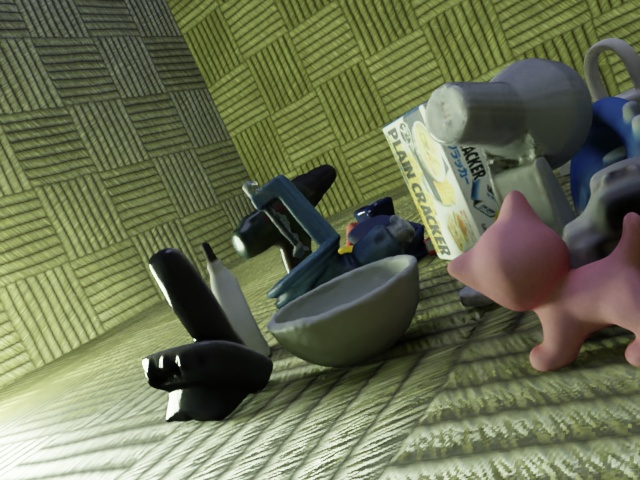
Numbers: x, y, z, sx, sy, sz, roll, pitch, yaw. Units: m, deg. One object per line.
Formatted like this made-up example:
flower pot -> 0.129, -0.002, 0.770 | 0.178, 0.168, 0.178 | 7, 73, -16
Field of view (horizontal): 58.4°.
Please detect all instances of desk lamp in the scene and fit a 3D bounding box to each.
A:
desk lamp -> 0.199, -0.071, 0.580 | 0.204, 0.213, 0.117 | -29, 6, -38

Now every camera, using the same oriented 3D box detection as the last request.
camera -> 0.255, -0.020, 0.422 | 0.143, 0.101, 0.137 | -22, 6, 29

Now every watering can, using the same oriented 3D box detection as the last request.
watering can -> 0.412, -0.175, 0.757 | 0.173, 0.194, 0.100 | -27, 6, -27

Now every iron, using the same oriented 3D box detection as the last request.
iron -> 0.319, -0.087, 0.584 | 0.118, 0.141, 0.258 | -24, 5, 14

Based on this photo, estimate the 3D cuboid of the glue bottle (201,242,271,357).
glue bottle -> -0.119, 0.081, 0.774 | 0.037, 0.173, 0.078 | -26, 5, -8

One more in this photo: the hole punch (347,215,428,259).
hole punch -> 0.117, 0.000, 0.956 | 0.109, 0.091, 0.100 | -29, 6, -37

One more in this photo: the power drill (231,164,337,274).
power drill -> -0.026, 0.002, 0.956 | 0.230, 0.208, 0.075 | -28, 6, -33

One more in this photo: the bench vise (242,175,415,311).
bench vise -> 0.006, 0.002, 0.727 | 0.207, 0.220, 0.121 | -25, 5, -2

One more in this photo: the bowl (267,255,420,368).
bowl -> 0.035, 0.082, 0.584 | 0.167, 0.075, 0.167 | -25, 5, 3

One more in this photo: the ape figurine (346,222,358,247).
ape figurine -> 0.075, 0.011, 1.045 | 0.078, 0.092, 0.076 | -28, 6, -36

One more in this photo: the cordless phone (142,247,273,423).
cordless phone -> -0.149, 0.101, 0.637 | 0.147, 0.185, 0.094 | -21, 6, 38

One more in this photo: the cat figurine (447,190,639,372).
cat figurine -> 0.156, 0.021, 0.377 | 0.127, 0.118, 0.067 | -20, 7, 45

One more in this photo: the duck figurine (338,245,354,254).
duck figurine -> 0.055, 0.047, 0.790 | 0.104, 0.086, 0.077 | -25, 5, -7

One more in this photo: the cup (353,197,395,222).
cup -> 0.130, -0.034, 1.247 | 0.091, 0.095, 0.118 | -24, 5, 13
